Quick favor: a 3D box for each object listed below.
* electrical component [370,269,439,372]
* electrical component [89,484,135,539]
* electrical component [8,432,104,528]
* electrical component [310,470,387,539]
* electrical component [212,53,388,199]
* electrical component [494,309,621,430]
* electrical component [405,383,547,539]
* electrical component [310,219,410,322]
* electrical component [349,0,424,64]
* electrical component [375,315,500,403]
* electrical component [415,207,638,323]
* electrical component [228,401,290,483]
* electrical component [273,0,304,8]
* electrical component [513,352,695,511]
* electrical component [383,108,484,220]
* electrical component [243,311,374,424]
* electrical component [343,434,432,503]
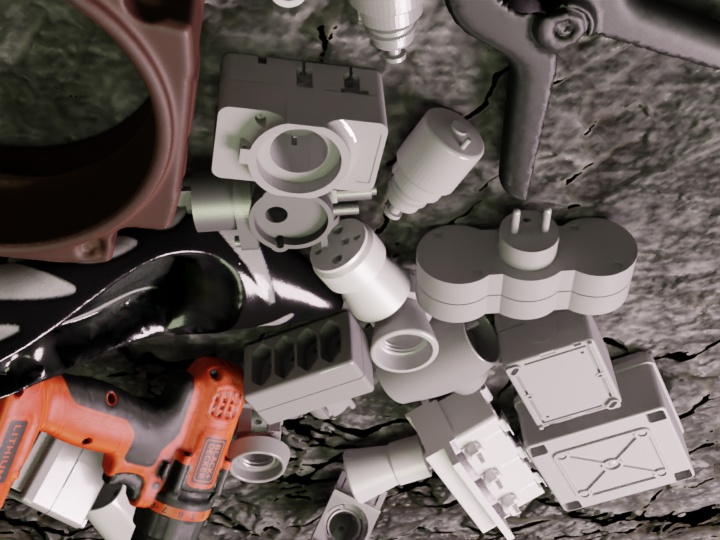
[{"bbox_3d":[0.027,0.033,0.710,0.045,0.055,0.045,-2,137,-2],"label":"electrical component"},{"bbox_3d":[-0.180,0.192,0.872,0.079,0.043,0.077,-11,136,7],"label":"electrical component"},{"bbox_3d":[-0.232,0.139,0.780,0.096,0.061,0.061,5,153,48],"label":"electrical component"},{"bbox_3d":[-0.014,0.212,0.887,0.042,0.081,0.063,26,163,1],"label":"electrical component"},{"bbox_3d":[-0.034,-0.077,0.587,0.089,0.055,0.050,5,136,-10],"label":"electrical component"},{"bbox_3d":[0.138,0.061,0.745,0.062,0.061,0.096,-19,135,15],"label":"electrical component"},{"bbox_3d":[0.092,0.141,0.820,0.063,0.078,0.121,-31,133,4],"label":"electrical component"},{"bbox_3d":[0.000,0.000,0.680,0.045,0.045,0.055,-24,133,20],"label":"electrical component"},{"bbox_3d":[0.014,-0.138,0.537,0.040,0.040,0.078,-7,137,3],"label":"electrical component"},{"bbox_3d":[0.065,0.065,0.756,0.077,0.043,0.079,-29,143,31],"label":"electrical component"},{"bbox_3d":[0.104,-0.011,0.671,0.138,0.052,0.073,-3,137,-2],"label":"electrical component"},{"bbox_3d":[-0.076,0.123,0.798,0.048,0.055,0.066,3,137,-8],"label":"electrical component"},{"bbox_3d":[-0.034,-0.148,0.506,0.048,0.062,0.048,-2,137,-2],"label":"electrical component"},{"bbox_3d":[0.187,0.126,0.822,0.109,0.056,0.108,-20,135,16],"label":"electrical component"},{"bbox_3d":[0.038,-0.058,0.624,0.040,0.040,0.078,19,132,-23],"label":"electrical component"},{"bbox_3d":[-0.029,0.080,0.761,0.083,0.047,0.075,-20,134,15],"label":"electrical component"},{"bbox_3d":[0.024,0.155,0.852,0.065,0.044,0.044,-18,135,8],"label":"electrical component"}]
